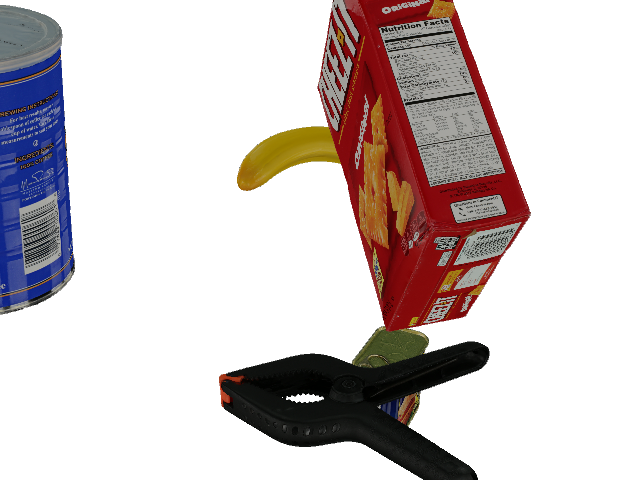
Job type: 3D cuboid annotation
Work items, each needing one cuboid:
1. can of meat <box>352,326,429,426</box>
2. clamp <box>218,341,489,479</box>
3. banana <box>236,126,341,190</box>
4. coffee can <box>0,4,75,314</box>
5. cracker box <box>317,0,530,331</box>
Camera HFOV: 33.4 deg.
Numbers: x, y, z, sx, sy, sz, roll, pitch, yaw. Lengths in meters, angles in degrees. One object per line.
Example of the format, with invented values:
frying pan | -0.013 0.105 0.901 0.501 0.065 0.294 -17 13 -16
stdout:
can of meat | 0.069 0.148 1.082 0.057 0.084 0.102 13 27 19
clamp | 0.029 0.118 0.811 0.210 0.036 0.164 7 30 16
banana | -0.016 -0.090 1.127 0.197 0.037 0.070 -9 49 -38
coffee can | -0.187 -0.045 0.572 0.103 0.140 0.103 3 28 -2
cracker box | 0.059 -0.067 0.736 0.072 0.214 0.164 -11 -24 -12
